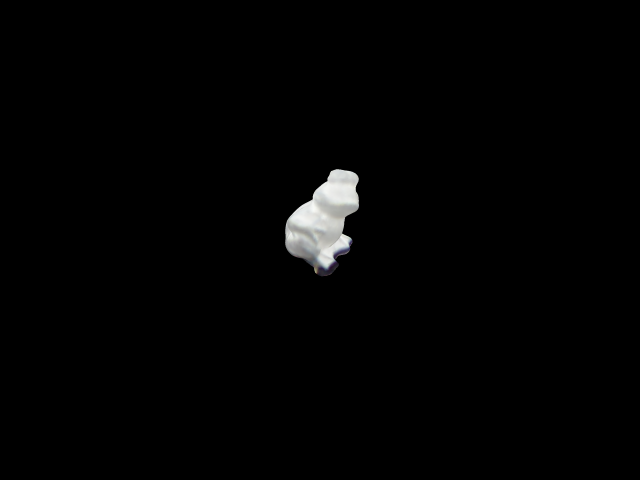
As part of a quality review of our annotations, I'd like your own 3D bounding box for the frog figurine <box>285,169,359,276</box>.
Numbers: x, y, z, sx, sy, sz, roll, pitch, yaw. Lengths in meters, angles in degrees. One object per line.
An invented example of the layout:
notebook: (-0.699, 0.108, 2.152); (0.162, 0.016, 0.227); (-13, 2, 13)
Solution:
frog figurine: (0.003, -0.043, 0.850); (0.124, 0.156, 0.139); (26, 38, 38)
